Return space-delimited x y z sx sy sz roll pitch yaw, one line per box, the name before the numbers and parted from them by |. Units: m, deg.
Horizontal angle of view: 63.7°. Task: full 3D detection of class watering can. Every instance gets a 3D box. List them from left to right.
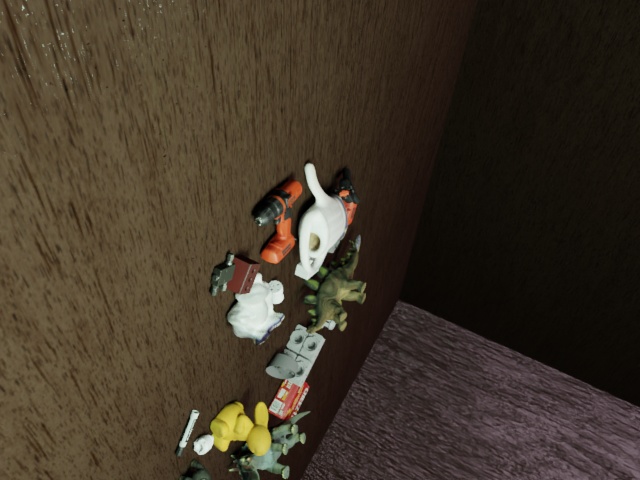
watering can | 0.005 -0.075 1.485 0.228 0.104 0.341 -39 138 -57

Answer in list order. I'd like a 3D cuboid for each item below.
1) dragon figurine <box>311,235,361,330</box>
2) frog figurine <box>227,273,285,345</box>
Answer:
dragon figurine | 0.059 0.182 2.012 0.415 0.122 0.240 -61 179 -14
frog figurine | -0.174 0.162 1.282 0.139 0.122 0.158 -34 107 -29
